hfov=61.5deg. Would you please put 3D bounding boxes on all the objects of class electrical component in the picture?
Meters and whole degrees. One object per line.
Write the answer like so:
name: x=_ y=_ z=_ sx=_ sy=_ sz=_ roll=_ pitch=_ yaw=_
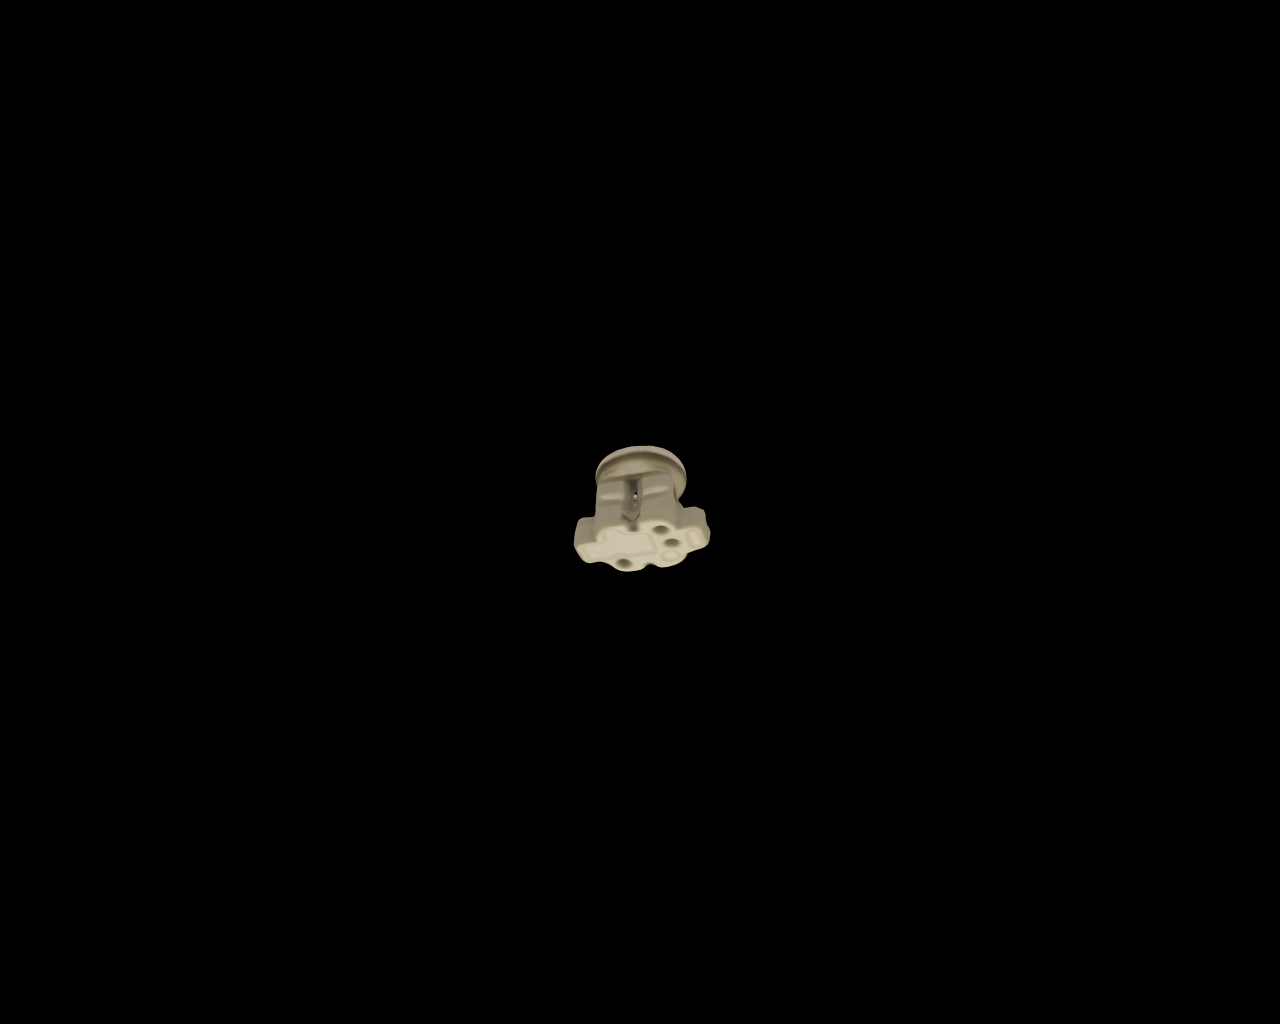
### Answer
electrical component: x=0.001 y=-0.003 z=0.650 sx=0.078 sy=0.057 sz=0.058 roll=-8 pitch=-36 yaw=11
